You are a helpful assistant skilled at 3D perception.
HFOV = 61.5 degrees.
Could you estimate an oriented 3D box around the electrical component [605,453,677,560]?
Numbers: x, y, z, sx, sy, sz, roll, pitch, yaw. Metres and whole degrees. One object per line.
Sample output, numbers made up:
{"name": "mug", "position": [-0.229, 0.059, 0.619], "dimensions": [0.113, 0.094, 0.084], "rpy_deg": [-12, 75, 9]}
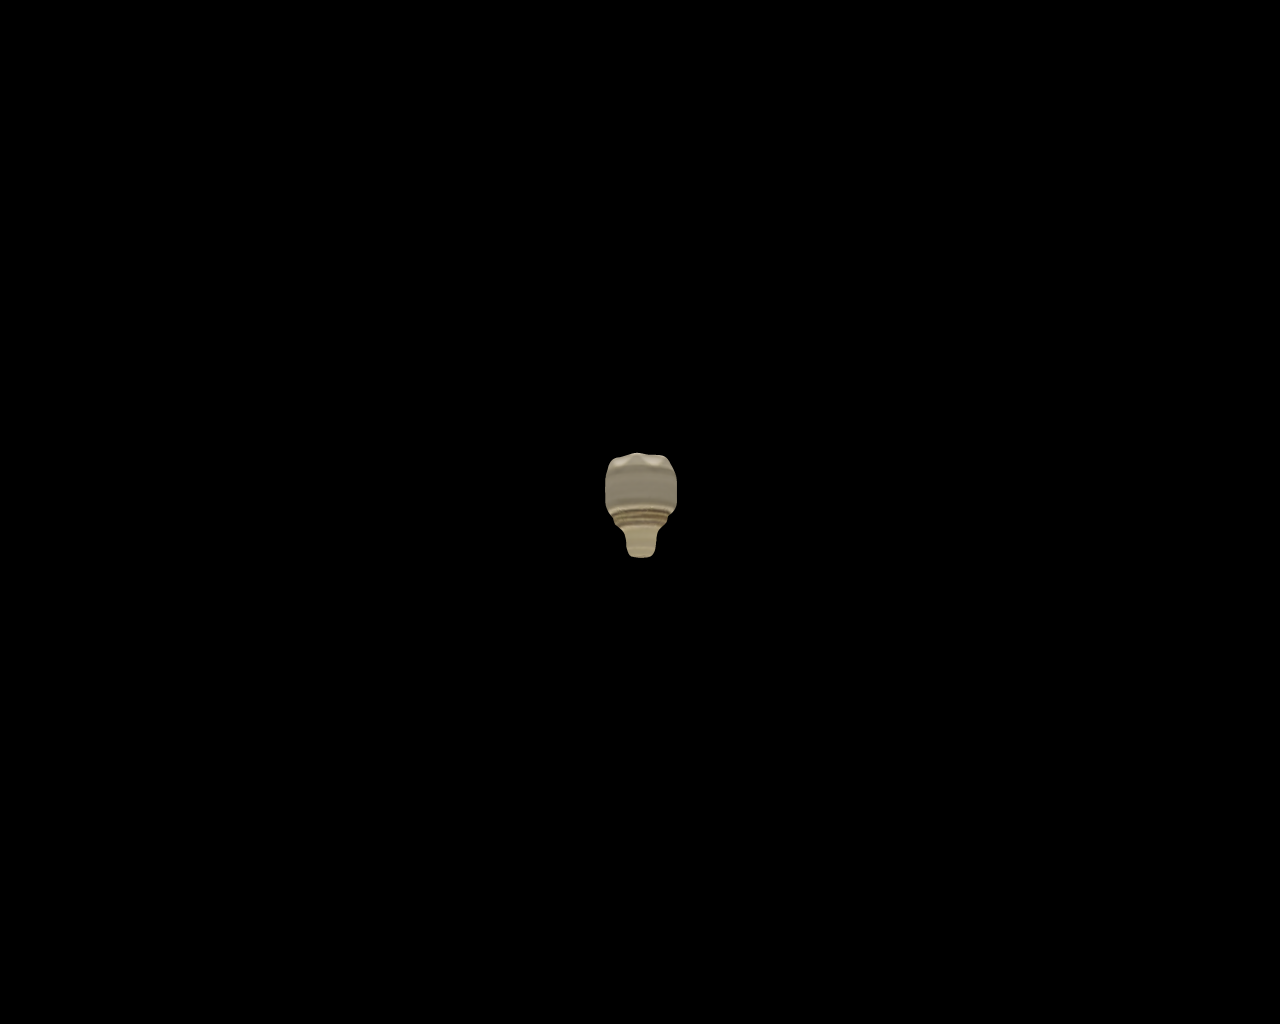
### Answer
{"name": "electrical component", "position": [0.001, -0.003, 0.650], "dimensions": [0.043, 0.062, 0.043], "rpy_deg": [0, -10, 0]}
